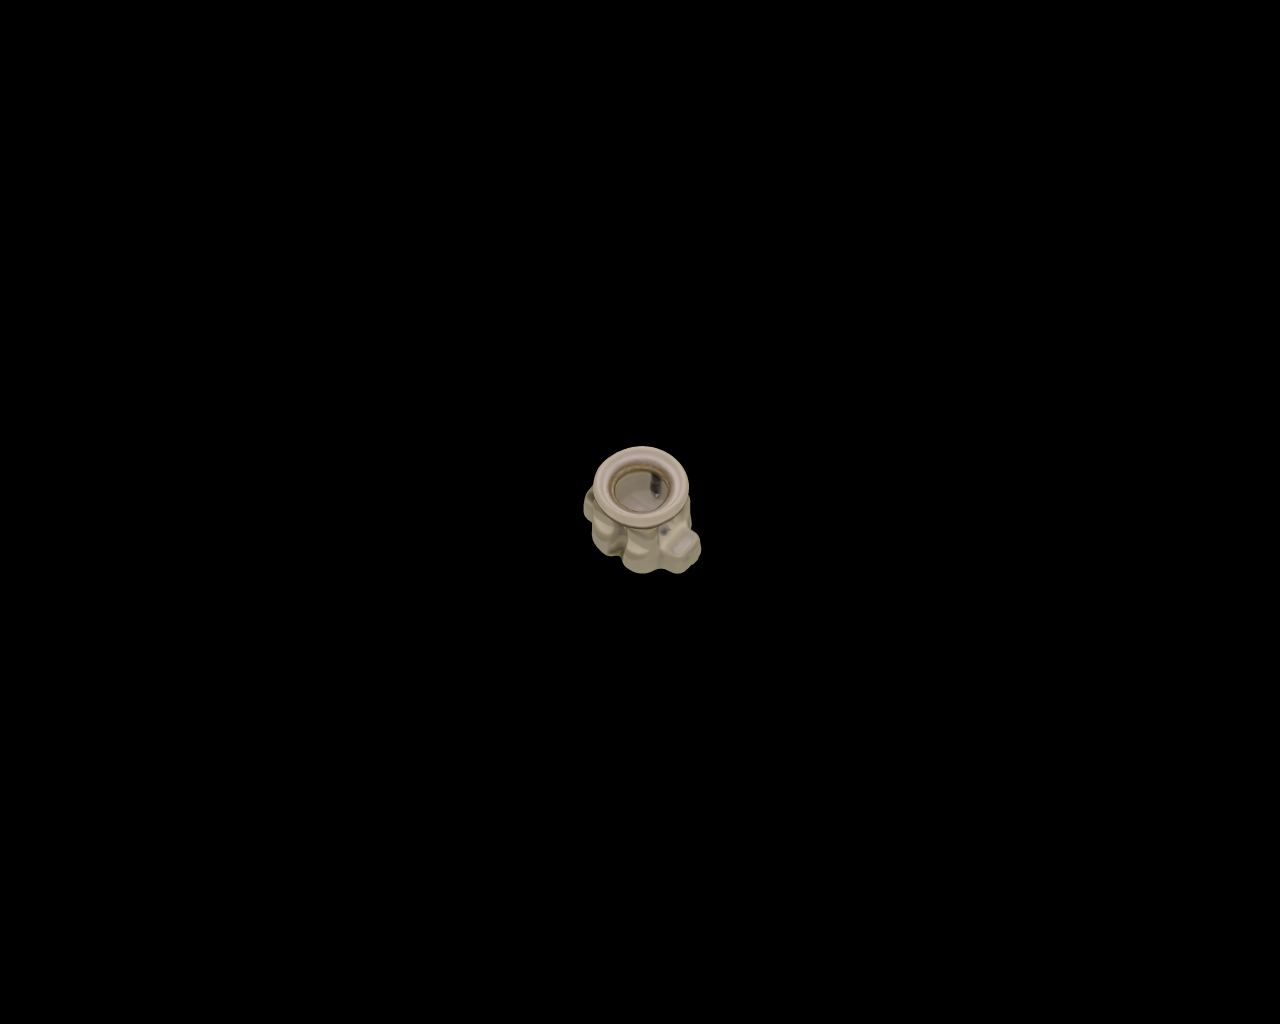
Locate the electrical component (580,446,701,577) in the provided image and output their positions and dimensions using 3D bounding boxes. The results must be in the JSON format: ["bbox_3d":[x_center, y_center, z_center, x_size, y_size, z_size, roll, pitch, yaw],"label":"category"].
[{"bbox_3d":[0.001,-0.003,0.650,0.078,0.058,0.056,33,-29,21],"label":"electrical component"}]
